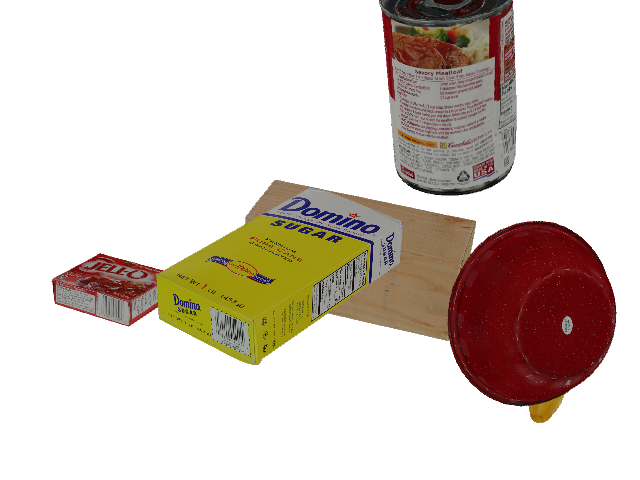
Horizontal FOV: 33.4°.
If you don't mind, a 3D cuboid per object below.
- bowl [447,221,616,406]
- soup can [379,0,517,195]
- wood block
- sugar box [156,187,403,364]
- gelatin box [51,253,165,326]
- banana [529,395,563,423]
[{"bbox_3d":[0.190,0.066,0.894,0.162,0.162,0.055,0,6,-20],"label":"bowl"},{"bbox_3d":[0.069,-0.084,0.567,0.068,0.102,0.068,-6,35,4],"label":"soup can"},{"bbox_3d":[0.036,0.017,1.032,0.206,0.090,0.090,12,29,12],"label":"wood block"},{"bbox_3d":[-0.026,0.020,0.785,0.093,0.048,0.175,23,39,31],"label":"sugar box"},{"bbox_3d":[-0.195,0.044,1.006,0.089,0.030,0.073,14,24,23],"label":"gelatin box"},{"bbox_3d":[0.226,0.119,1.139,0.069,0.037,0.198,-25,34,3],"label":"banana"}]
